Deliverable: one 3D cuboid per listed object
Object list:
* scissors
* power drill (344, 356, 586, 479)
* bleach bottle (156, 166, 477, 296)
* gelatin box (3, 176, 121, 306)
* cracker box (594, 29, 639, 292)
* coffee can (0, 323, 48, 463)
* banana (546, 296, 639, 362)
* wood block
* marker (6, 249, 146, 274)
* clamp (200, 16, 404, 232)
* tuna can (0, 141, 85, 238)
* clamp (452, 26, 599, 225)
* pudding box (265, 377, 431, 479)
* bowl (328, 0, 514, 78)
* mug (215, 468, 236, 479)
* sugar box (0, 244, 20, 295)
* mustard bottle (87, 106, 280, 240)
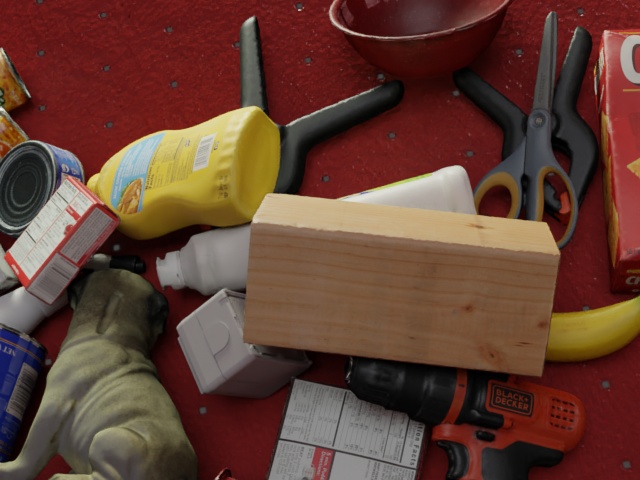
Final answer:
[{"bbox_3d":[0.161,-0.084,0.870,0.096,0.016,0.202,-12,73,20],"label":"scissors"},{"bbox_3d":[0.094,0.175,0.744,0.184,0.057,0.187,15,68,-10],"label":"power drill"},{"bbox_3d":[-0.006,0.001,0.842,0.251,0.102,0.068,-12,89,2],"label":"bleach bottle"},{"bbox_3d":[-0.205,-0.001,0.847,0.089,0.030,0.073,-51,35,-4],"label":"gelatin box"},{"bbox_3d":[0.309,-0.066,0.847,0.164,0.072,0.213,0,65,7],"label":"cracker box"},{"bbox_3d":[-0.280,0.136,0.814,0.103,0.103,0.140,10,67,12],"label":"coffee can"},{"bbox_3d":[0.161,0.058,0.821,0.198,0.037,0.069,2,88,15],"label":"banana"},{"bbox_3d":[0.055,0.028,0.754,0.206,0.090,0.090,6,106,4],"label":"wood block"},{"bbox_3d":[-0.207,0.019,0.905,0.121,0.020,0.020,3,66,9],"label":"marker"},{"bbox_3d":[-0.033,-0.087,0.921,0.165,0.036,0.210,20,71,17],"label":"clamp"},{"bbox_3d":[-0.242,-0.041,0.910,0.086,0.033,0.086,-10,72,32],"label":"tuna can"},{"bbox_3d":[0.194,-0.100,0.893,0.120,0.039,0.171,-26,69,13],"label":"clamp"},{"bbox_3d":[0.022,0.158,0.800,0.113,0.039,0.090,11,65,9],"label":"pudding box"},{"bbox_3d":[0.091,-0.184,0.919,0.162,0.055,0.162,-8,34,5],"label":"bowl"},{"bbox_3d":[-0.047,0.230,0.755,0.081,0.093,0.117,17,99,9],"label":"mug"},{"bbox_3d":[-0.349,0.040,0.881,0.176,0.048,0.093,-32,85,0],"label":"sugar box"},{"bbox_3d":[-0.126,-0.048,0.878,0.192,0.058,0.096,-9,56,33],"label":"mustard bottle"}]
